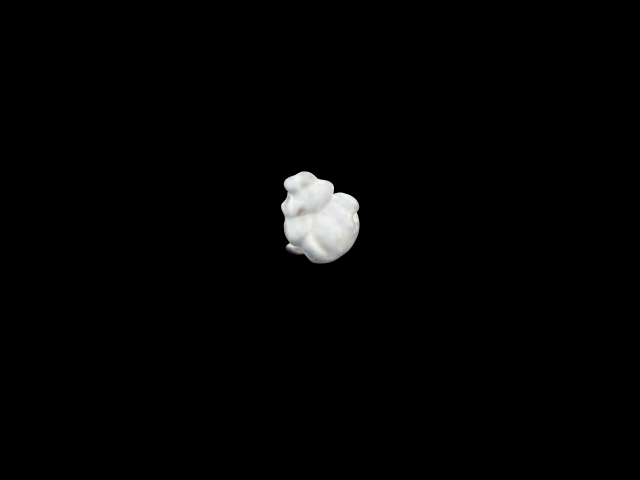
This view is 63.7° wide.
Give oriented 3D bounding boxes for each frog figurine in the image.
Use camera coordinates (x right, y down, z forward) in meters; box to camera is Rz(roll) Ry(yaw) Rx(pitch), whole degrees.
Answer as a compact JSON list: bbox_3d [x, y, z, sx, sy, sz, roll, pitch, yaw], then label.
[{"bbox_3d":[0.003,-0.043,0.850,0.138,0.125,0.155,-20,-38,-17],"label":"frog figurine"}]
